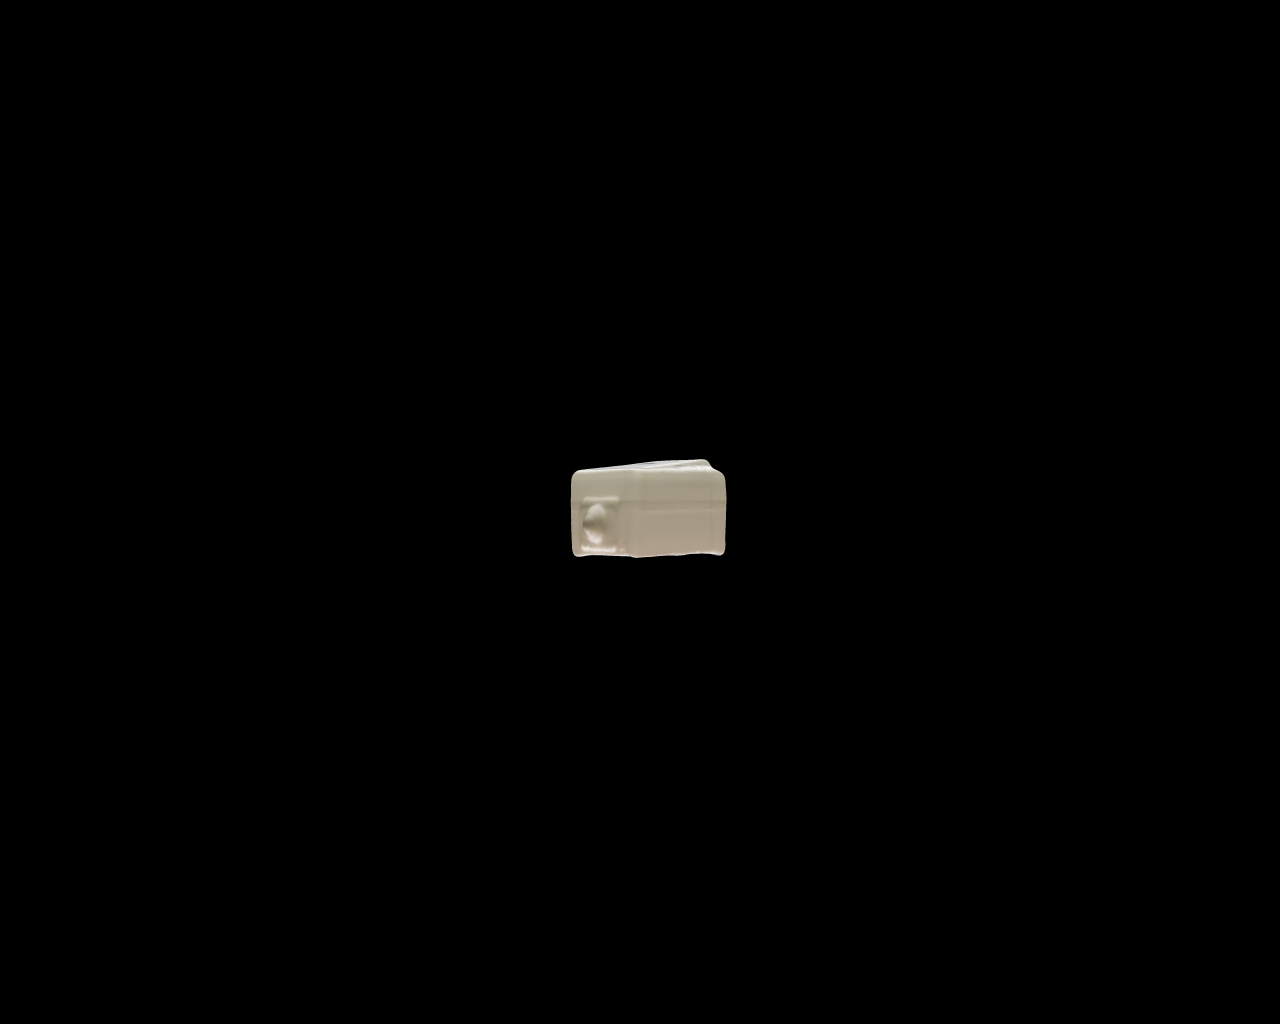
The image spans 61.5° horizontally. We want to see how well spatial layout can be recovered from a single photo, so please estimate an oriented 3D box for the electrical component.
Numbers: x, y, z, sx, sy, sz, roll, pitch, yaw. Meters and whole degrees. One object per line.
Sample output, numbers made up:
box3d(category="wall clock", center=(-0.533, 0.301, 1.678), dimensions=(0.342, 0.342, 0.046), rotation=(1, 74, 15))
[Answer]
box3d(category="electrical component", center=(0.001, -0.003, 0.650), dimensions=(0.096, 0.061, 0.061), rotation=(0, 0, -44))
